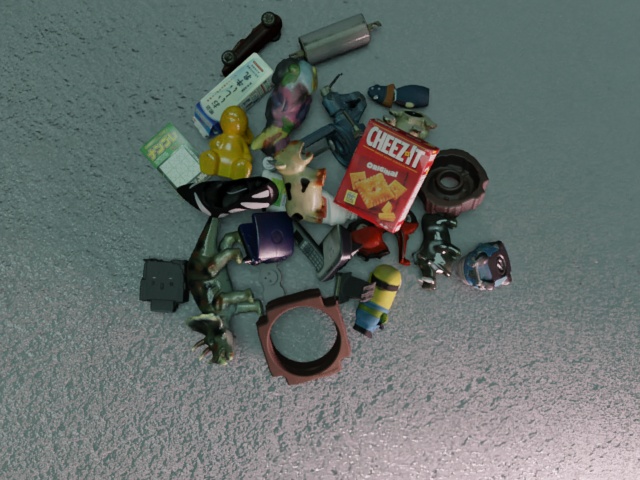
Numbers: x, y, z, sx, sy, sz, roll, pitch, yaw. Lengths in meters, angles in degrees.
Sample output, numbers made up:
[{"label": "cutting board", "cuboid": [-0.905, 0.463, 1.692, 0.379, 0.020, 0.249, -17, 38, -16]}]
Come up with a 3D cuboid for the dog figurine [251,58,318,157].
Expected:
[{"label": "dog figurine", "cuboid": [-0.089, -0.301, 1.291, 0.108, 0.191, 0.219, 20, 67, -3]}]

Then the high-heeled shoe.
[{"label": "high-heeled shoe", "cuboid": [-0.218, -0.114, 1.235, 0.249, 0.145, 0.086, 9, 66, -1]}]

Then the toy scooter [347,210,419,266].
[{"label": "toy scooter", "cuboid": [0.159, 0.007, 1.312, 0.184, 0.075, 0.135, -12, 79, -1]}]

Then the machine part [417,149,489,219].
[{"label": "machine part", "cuboid": [0.312, -0.137, 1.294, 0.179, 0.056, 0.179, -3, 61, 5]}]

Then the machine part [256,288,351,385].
[{"label": "machine part", "cuboid": [-0.038, 0.228, 1.285, 0.201, 0.087, 0.200, -16, 100, -1]}]

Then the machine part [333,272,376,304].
[{"label": "machine part", "cuboid": [0.078, 0.118, 1.290, 0.039, 0.139, 0.084, 15, 83, -33]}]

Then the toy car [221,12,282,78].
[{"label": "toy car", "cuboid": [-0.176, -0.491, 1.352, 0.202, 0.089, 0.053, -43, 86, 1]}]

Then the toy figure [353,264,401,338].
[{"label": "toy figure", "cuboid": [0.140, 0.147, 1.299, 0.082, 0.089, 0.180, 27, 86, -4]}]

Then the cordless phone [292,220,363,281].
[{"label": "cordless phone", "cuboid": [-0.003, -0.004, 1.292, 0.184, 0.146, 0.089, 47, 51, 8]}]

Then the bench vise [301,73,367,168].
[{"label": "bench vise", "cuboid": [0.024, -0.257, 1.306, 0.241, 0.129, 0.223, -32, 101, -15]}]

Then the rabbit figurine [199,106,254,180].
[{"label": "rabbit figurine", "cuboid": [-0.207, -0.240, 1.305, 0.122, 0.162, 0.173, 11, 109, 5]}]

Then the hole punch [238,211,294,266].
[{"label": "hole punch", "cuboid": [-0.120, -0.008, 1.285, 0.092, 0.142, 0.116, -39, 66, 43]}]

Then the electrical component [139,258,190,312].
[{"label": "electrical component", "cuboid": [-0.386, 0.113, 1.341, 0.115, 0.058, 0.134, 1, 86, 5]}]

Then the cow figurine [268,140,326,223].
[{"label": "cow figurine", "cuboid": [-0.050, -0.136, 1.240, 0.127, 0.085, 0.194, 1, 119, 4]}]

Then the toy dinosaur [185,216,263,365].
[{"label": "toy dinosaur", "cuboid": [-0.261, 0.100, 1.312, 0.192, 0.131, 0.404, -17, 79, 1]}]

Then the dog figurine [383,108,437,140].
[{"label": "dog figurine", "cuboid": [0.198, -0.215, 1.328, 0.121, 0.172, 0.190, 31, 126, 26]}]

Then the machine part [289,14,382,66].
[{"label": "machine part", "cuboid": [0.036, -0.502, 1.349, 0.243, 0.079, 0.079, -22, 86, 1]}]

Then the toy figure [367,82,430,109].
[{"label": "toy figure", "cuboid": [0.195, -0.358, 1.342, 0.155, 0.064, 0.057, 5, 125, 8]}]

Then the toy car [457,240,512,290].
[{"label": "toy car", "cuboid": [0.384, 0.068, 1.282, 0.103, 0.161, 0.109, -13, 95, 46]}]

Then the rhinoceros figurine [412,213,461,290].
[{"label": "rhinoceros figurine", "cuboid": [0.282, 0.027, 1.308, 0.112, 0.073, 0.190, 3, 87, 1]}]
